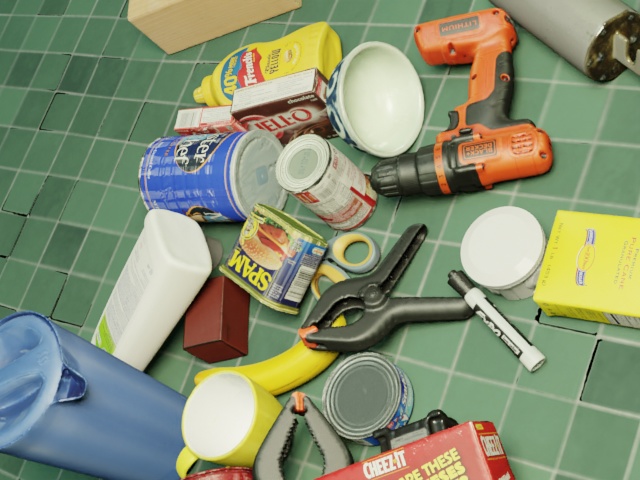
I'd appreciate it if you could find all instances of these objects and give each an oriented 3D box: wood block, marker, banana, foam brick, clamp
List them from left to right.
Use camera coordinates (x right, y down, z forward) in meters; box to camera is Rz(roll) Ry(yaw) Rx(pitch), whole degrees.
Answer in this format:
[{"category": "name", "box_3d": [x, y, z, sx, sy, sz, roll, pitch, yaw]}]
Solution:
[{"category": "wood block", "box_3d": [-0.133, -0.322, 1.355, 0.206, 0.090, 0.090, -14, 60, 28]}, {"category": "foam brick", "box_3d": [-0.112, 0.086, 1.154, 0.051, 0.053, 0.078, -15, 59, 28]}, {"category": "banana", "box_3d": [-0.044, 0.127, 1.099, 0.198, 0.037, 0.069, -31, 47, 17]}, {"category": "clamp", "box_3d": [-0.023, 0.246, 0.972, 0.164, 0.036, 0.210, -10, 67, -2]}, {"category": "clamp", "box_3d": [0.064, 0.065, 1.037, 0.171, 0.039, 0.120, -36, 47, -6]}, {"category": "marker", "box_3d": [0.160, 0.071, 0.983, 0.020, 0.020, 0.121, -44, 64, 7]}]

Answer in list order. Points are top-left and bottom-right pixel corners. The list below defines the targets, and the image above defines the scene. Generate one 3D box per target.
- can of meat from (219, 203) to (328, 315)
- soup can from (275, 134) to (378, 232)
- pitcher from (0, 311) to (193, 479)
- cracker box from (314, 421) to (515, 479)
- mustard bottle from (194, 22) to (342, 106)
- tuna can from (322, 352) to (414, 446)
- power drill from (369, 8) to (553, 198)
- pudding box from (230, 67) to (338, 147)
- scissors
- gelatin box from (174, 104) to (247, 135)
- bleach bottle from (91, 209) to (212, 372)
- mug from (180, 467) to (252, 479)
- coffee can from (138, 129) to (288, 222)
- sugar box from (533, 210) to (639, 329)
[{"category": "can of meat", "box_3d": [-0.047, 0.018, 1.125, 0.102, 0.057, 0.084, 34, 100, 43]}, {"category": "soup can", "box_3d": [0.008, -0.059, 1.117, 0.069, 0.102, 0.068, -15, 59, 27]}, {"category": "pitcher", "box_3d": [-0.237, 0.172, 1.070, 0.145, 0.242, 0.149, -44, 50, 7]}, {"category": "cracker box", "box_3d": [0.098, 0.275, 0.871, 0.164, 0.072, 0.214, -25, 71, 21]}, {"category": "mustard bottle", "box_3d": [-0.069, -0.191, 1.265, 0.192, 0.058, 0.096, -11, 62, 30]}, {"category": "tuna can", "box_3d": [0.047, 0.153, 1.025, 0.086, 0.033, 0.086, -15, 59, 27]}, {"category": "power drill", "box_3d": [0.137, -0.135, 1.084, 0.185, 0.057, 0.187, -8, 66, 17]}, {"category": "pudding box", "box_3d": [-0.030, -0.144, 1.194, 0.114, 0.090, 0.039, -13, 59, 28]}, {"category": "scissors", "box_3d": [-0.008, 0.001, 1.150, 0.096, 0.016, 0.202, -48, 51, 7]}, {"category": "gelatin box", "box_3d": [-0.114, -0.127, 1.252, 0.089, 0.073, 0.030, -1, 67, 33]}, {"category": "bleach bottle", "box_3d": [-0.207, 0.092, 1.174, 0.251, 0.068, 0.102, -56, 36, 26]}, {"category": "mug", "box_3d": [-0.084, 0.268, 1.021, 0.117, 0.093, 0.081, -23, 61, 17]}, {"category": "coffee can", "box_3d": [-0.120, -0.070, 1.207, 0.141, 0.102, 0.103, 0, 67, 34]}, {"category": "sugar box", "box_3d": [0.282, 0.030, 0.923, 0.177, 0.048, 0.093, 6, 70, 37]}]
